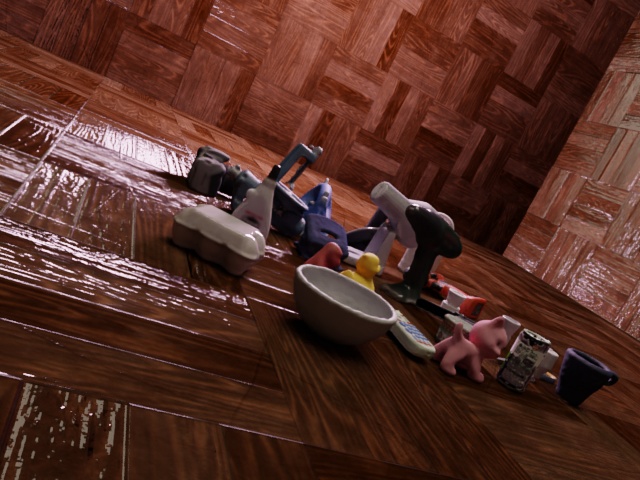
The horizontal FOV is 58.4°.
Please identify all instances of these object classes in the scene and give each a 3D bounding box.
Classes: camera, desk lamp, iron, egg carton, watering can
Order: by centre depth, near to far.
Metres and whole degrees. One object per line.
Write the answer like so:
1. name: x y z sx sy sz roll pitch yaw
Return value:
1. egg carton: -0.162 -0.003 0.934 0.150 0.069 0.107 27 11 3
2. camera: -0.246 -0.163 1.406 0.137 0.101 0.143 23 11 -19
3. desk lamp: 0.164 -0.024 1.408 0.204 0.213 0.117 21 12 -25
4. iron: -0.005 -0.083 1.483 0.119 0.141 0.258 25 11 -8
5. watering can: 0.307 0.017 1.600 0.101 0.194 0.172 23 11 -17

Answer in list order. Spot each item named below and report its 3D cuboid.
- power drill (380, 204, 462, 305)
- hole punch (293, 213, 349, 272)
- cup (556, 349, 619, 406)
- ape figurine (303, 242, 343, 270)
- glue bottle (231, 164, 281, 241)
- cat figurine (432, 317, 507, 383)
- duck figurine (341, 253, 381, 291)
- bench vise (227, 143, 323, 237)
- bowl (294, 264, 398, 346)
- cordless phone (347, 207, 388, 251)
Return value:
1. power drill: 0.222 0.037 1.270 0.231 0.208 0.075 14 16 -48
2. hole punch: 0.011 0.004 1.245 0.109 0.091 0.101 21 12 -25
3. cup: 0.517 0.279 1.122 0.118 0.095 0.091 24 11 -11
4. ape figurine: 0.009 0.048 1.033 0.076 0.092 0.078 28 11 12
5. glue bottle: -0.112 -0.057 1.024 0.078 0.173 0.037 24 11 -12
6. cat figurine: 0.264 0.173 0.969 0.128 0.118 0.067 20 13 -31
7. duck figurine: 0.083 0.065 1.139 0.077 0.086 0.105 34 13 35
8. bench vise: -0.095 -0.133 1.298 0.208 0.220 0.121 19 13 -32
9. bowl: 0.026 0.106 0.844 0.167 0.075 0.167 25 11 -5
10. cordless phone: 0.146 -0.053 1.576 0.094 0.185 0.148 30 11 19
